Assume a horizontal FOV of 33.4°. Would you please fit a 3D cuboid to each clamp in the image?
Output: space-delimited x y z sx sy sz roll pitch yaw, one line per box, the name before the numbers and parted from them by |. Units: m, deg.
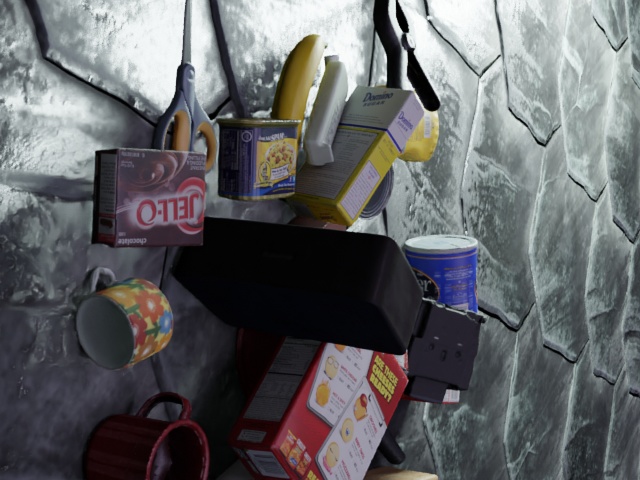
clamp | 0.060 0.228 1.401 0.209 0.036 0.164 -3 87 -59
clamp | 0.100 -0.244 1.371 0.120 0.039 0.171 -16 84 -65

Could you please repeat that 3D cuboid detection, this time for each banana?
banana | -0.024 -0.163 1.216 0.069 0.037 0.197 46 55 -51

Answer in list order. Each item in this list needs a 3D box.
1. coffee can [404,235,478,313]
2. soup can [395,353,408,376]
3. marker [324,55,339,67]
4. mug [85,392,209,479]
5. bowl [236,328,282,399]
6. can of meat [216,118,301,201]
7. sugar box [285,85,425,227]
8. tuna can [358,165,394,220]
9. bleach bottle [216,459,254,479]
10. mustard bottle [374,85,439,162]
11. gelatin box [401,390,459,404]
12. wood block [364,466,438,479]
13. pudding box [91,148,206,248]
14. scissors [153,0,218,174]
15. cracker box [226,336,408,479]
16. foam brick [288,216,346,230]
coffee can | 0.173 0.071 1.515 0.102 0.103 0.140 -21 111 -57
soup can | 0.079 0.126 1.371 0.068 0.069 0.102 42 42 -53
marker | 0.018 -0.165 1.306 0.020 0.020 0.121 -27 116 -56
mug | -0.158 0.195 0.988 0.093 0.082 0.117 47 54 -51
bowl | -0.030 0.121 1.224 0.161 0.055 0.162 -10 102 -59
can of meat | -0.066 -0.087 1.136 0.101 0.058 0.084 -11 105 -58
sugar box | 0.040 -0.100 1.240 0.176 0.093 0.048 -54 132 -22
tuna can | 0.055 -0.070 1.348 0.085 0.034 0.086 -27 126 -44
bleach bottle | -0.086 0.285 1.143 0.250 0.068 0.102 -23 111 -54
mustard bottle | 0.091 -0.153 1.393 0.191 0.058 0.096 -4 96 -60
gelatin box | 0.149 0.214 1.520 0.089 0.073 0.030 13 82 -58
wood block | 0.069 0.356 1.387 0.205 0.090 0.091 9 85 -59
pudding box | -0.157 -0.039 0.990 0.113 0.039 0.090 -2 95 -48
scissors | -0.124 -0.152 1.067 0.096 0.016 0.202 26 73 -56
cracker box | 0.002 0.182 1.151 0.164 0.072 0.213 60 44 -36
foam brick | -0.008 0.002 1.247 0.078 0.053 0.051 -39 127 -50
